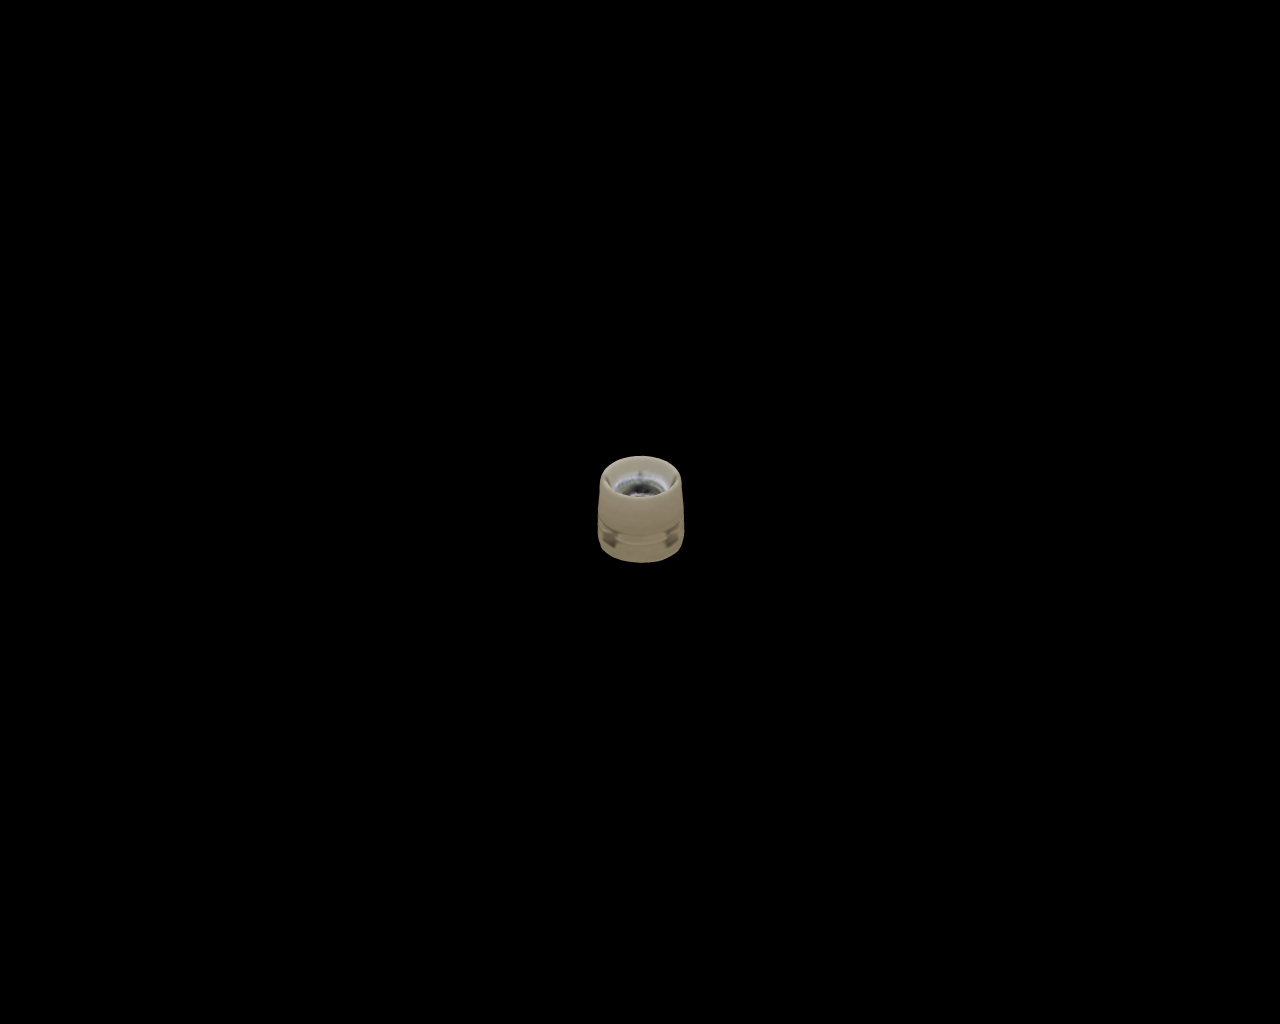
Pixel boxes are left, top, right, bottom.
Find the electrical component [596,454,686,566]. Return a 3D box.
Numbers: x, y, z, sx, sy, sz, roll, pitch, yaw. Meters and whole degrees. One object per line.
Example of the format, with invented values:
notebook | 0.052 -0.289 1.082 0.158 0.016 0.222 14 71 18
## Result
electrical component | 0.001 -0.003 0.650 0.055 0.047 0.055 0 35 0
